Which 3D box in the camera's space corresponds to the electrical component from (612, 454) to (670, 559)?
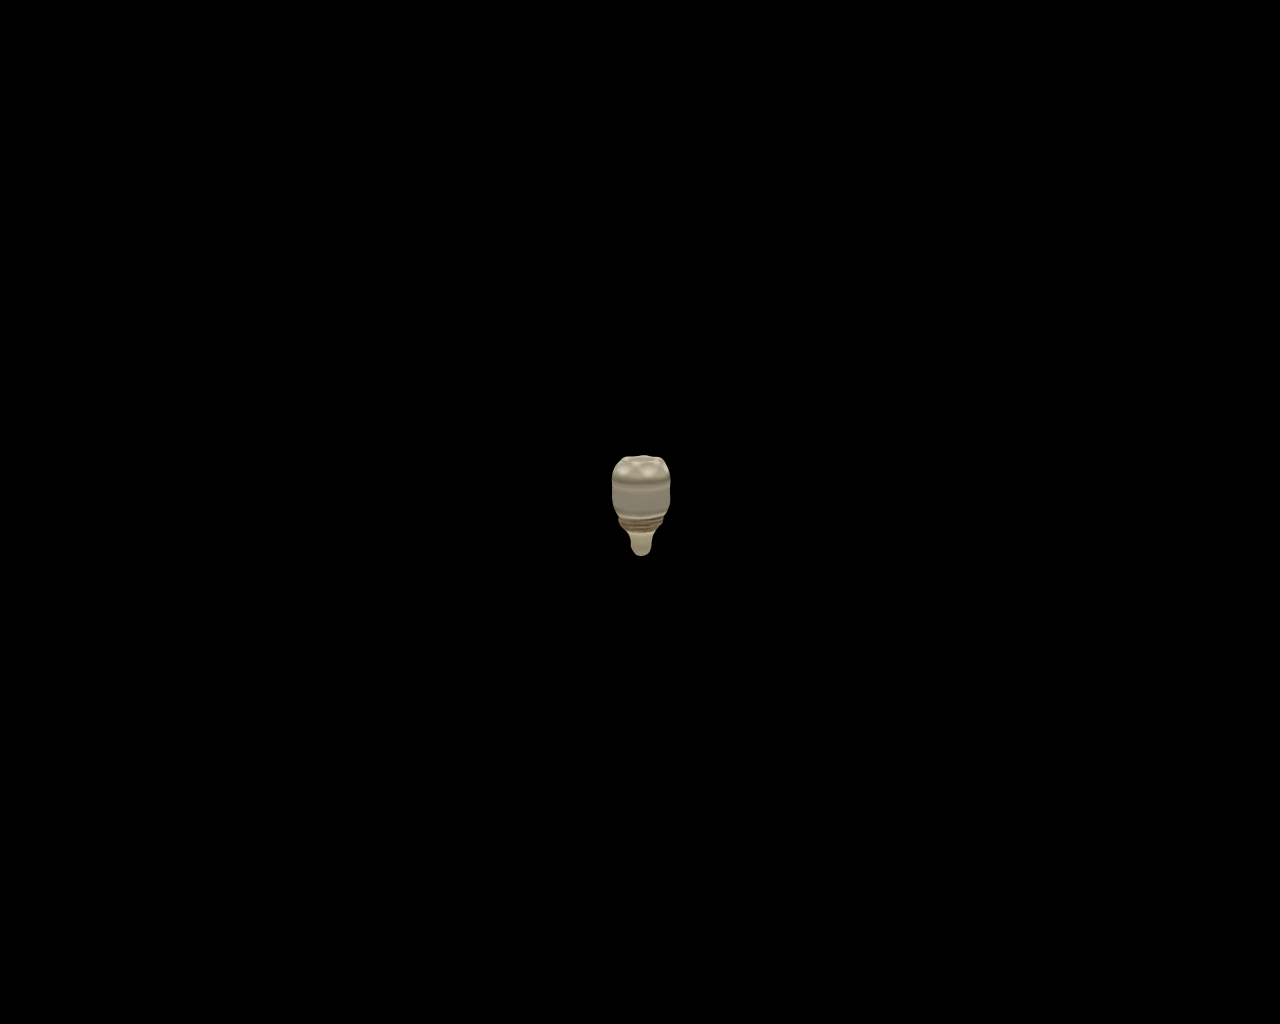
[{"bbox_3d":[0.001,-0.003,0.650,0.035,0.061,0.035,0,14,0],"label":"electrical component"}]
